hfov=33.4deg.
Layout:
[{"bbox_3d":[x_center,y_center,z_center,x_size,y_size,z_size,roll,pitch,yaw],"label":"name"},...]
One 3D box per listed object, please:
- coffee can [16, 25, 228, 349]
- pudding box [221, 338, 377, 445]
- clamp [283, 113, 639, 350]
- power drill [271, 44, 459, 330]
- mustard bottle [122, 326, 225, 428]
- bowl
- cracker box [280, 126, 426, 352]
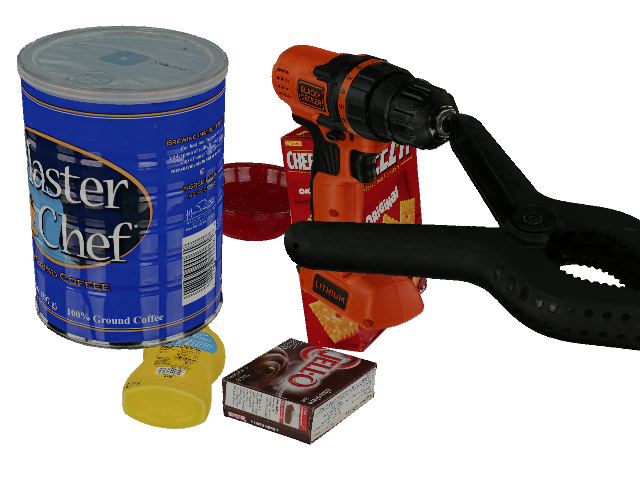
[{"bbox_3d":[-0.100,-0.030,0.556,0.103,0.140,0.103,3,27,-2],"label":"coffee can"},{"bbox_3d":[-0.017,0.125,0.906,0.090,0.039,0.113,12,22,28],"label":"pudding box"},{"bbox_3d":[0.097,0.006,0.548,0.164,0.036,0.210,-30,46,-33],"label":"clamp"},{"bbox_3d":[0.033,-0.036,0.746,0.057,0.188,0.185,-15,26,-28],"label":"power drill"},{"bbox_3d":[-0.162,0.143,1.248,0.096,0.058,0.191,5,26,4],"label":"mustard bottle"},{"bbox_3d":[-0.085,-0.043,1.316,0.162,0.055,0.162,4,25,-2],"label":"bowl"},{"bbox_3d":[0.041,-0.021,1.058,0.072,0.214,0.163,5,23,29],"label":"cracker box"}]
